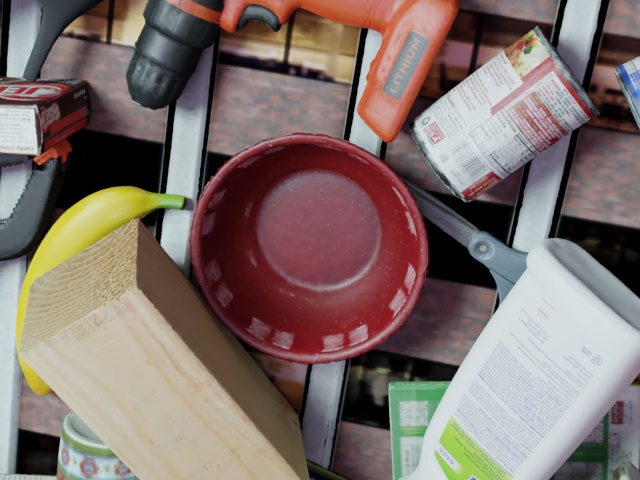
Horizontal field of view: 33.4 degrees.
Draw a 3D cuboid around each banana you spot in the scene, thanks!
[{"bbox_3d":[-0.179,0.029,0.778,0.069,0.037,0.198,37,109,-4],"label":"banana"}]

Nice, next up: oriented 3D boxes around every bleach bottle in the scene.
[{"bbox_3d":[0.119,0.125,0.727,0.103,0.067,0.251,47,118,26],"label":"bleach bottle"}]

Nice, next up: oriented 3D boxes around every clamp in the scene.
[{"bbox_3d":[-0.272,-0.020,0.777,0.210,0.036,0.164,-39,97,19],"label":"clamp"}]

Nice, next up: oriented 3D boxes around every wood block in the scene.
[{"bbox_3d":[-0.100,0.100,0.724,0.090,0.091,0.206,-30,120,8],"label":"wood block"}]

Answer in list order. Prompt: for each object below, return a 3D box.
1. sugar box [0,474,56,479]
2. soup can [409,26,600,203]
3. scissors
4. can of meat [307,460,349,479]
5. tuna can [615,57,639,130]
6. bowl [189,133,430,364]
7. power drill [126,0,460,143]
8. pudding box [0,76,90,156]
[{"bbox_3d":[-0.178,0.230,0.811,0.176,0.048,0.093,5,108,-9],"label":"sugar box"},{"bbox_3d":[0.117,-0.079,0.683,0.102,0.068,0.068,-36,99,17],"label":"soup can"},{"bbox_3d":[0.113,0.024,0.743,0.202,0.016,0.096,21,109,2],"label":"scissors"},{"bbox_3d":[-0.001,0.216,0.784,0.102,0.084,0.057,24,109,0],"label":"can of meat"},{"bbox_3d":[0.215,-0.075,0.660,0.034,0.086,0.086,-25,102,16],"label":"tuna can"},{"bbox_3d":[-0.005,0.001,0.733,0.162,0.055,0.162,2,107,8],"label":"bowl"},{"bbox_3d":[-0.019,-0.137,0.691,0.187,0.057,0.185,27,109,0],"label":"power drill"},{"bbox_3d":[-0.224,-0.086,0.721,0.113,0.090,0.039,2,108,8],"label":"pudding box"}]
